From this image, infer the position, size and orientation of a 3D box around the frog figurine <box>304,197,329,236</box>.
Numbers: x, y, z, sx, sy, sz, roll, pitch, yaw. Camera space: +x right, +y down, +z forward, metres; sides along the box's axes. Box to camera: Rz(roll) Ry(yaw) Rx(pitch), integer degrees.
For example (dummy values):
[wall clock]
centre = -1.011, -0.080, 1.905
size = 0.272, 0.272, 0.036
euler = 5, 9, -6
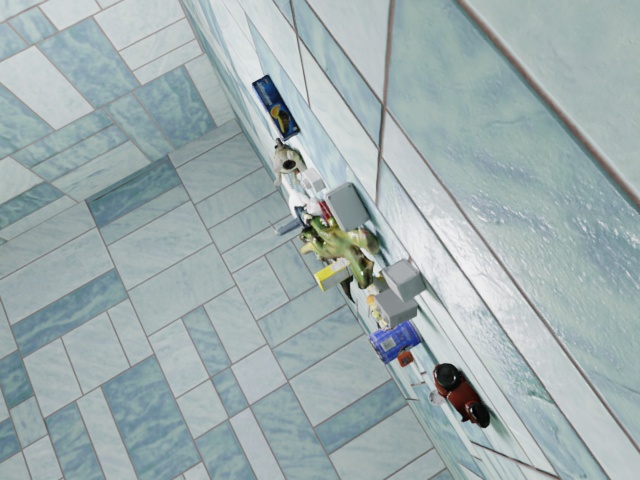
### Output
[frog figurine]
centre = 0.006, -0.097, 1.932
size = 0.135, 0.121, 0.163
euler = 53, -146, -25

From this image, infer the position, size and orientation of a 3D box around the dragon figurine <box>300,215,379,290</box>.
[dragon figurine]
centre = 0.061, 0.042, 1.493
size = 0.245, 0.123, 0.402
euler = 59, 154, 13

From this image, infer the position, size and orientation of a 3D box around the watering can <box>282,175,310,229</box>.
[watering can]
centre = -0.099, -0.172, 2.367
size = 0.353, 0.104, 0.220
euler = 57, 175, 25
